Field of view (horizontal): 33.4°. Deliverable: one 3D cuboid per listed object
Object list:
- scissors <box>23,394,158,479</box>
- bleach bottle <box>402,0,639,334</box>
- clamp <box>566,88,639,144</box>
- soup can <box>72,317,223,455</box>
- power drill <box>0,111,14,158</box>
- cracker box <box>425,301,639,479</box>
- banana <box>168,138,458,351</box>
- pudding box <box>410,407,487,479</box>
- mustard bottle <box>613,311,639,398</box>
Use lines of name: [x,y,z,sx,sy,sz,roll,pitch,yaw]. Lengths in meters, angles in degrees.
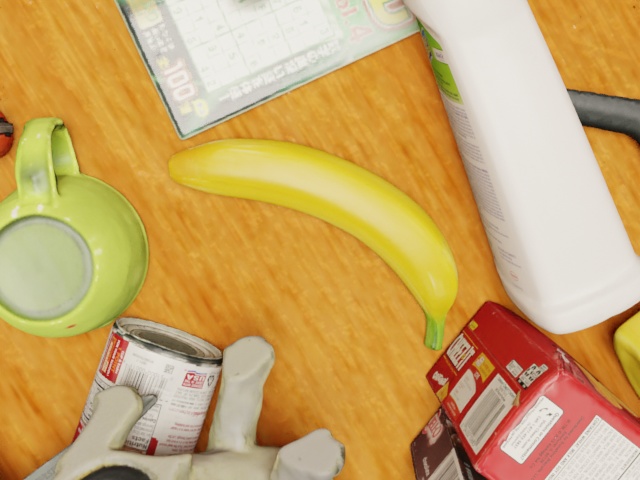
scissors: [-0.184,0.135,0.571,0.096,0.016,0.202,37,95,-6]
bleach bottle: [0.095,-0.080,0.564,0.068,0.102,0.251,-25,109,-3]
clamp: [0.214,-0.088,0.625,0.171,0.039,0.120,32,96,-5]
soup can: [-0.102,0.103,0.608,0.068,0.068,0.102,19,94,-6]
power drill: [-0.266,-0.109,0.581,0.184,0.057,0.187,-22,98,3]
cracker box: [0.169,0.133,0.581,0.213,0.164,0.072,37,94,-6]
banana: [0.010,-0.012,0.619,0.197,0.037,0.069,34,93,-6]
pudding box: [0.099,0.150,0.603,0.090,0.113,0.039,36,103,-8]
mustard bottle: [0.265,0.030,0.619,0.191,0.058,0.096,-36,132,0]
